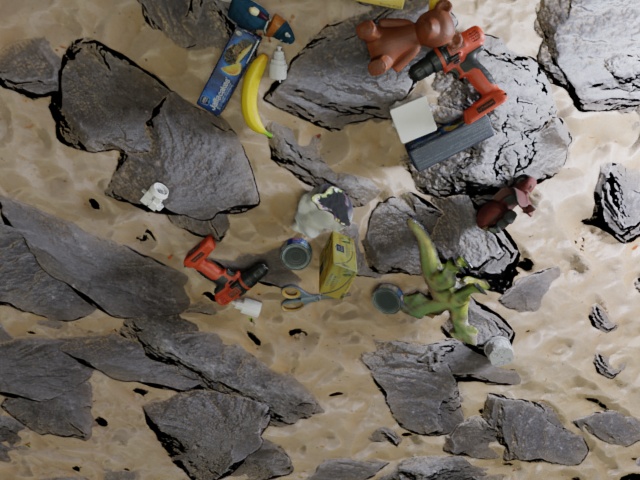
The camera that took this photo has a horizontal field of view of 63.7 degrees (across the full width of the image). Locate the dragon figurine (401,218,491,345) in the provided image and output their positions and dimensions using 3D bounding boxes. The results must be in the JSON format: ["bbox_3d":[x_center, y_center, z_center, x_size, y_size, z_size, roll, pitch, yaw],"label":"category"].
[{"bbox_3d":[0.308,0.135,1.408,0.408,0.124,0.239,43,118,-9],"label":"dragon figurine"}]

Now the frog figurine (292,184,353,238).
[{"bbox_3d":[0.004,-0.066,1.317,0.137,0.125,0.157,22,151,-20],"label":"frog figurine"}]

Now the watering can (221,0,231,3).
[{"bbox_3d":[-0.195,-0.639,0.999,0.224,0.106,0.340,-16,135,9],"label":"watering can"}]
